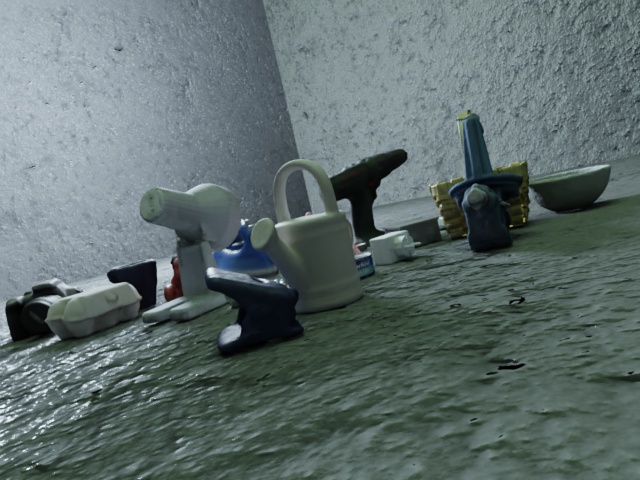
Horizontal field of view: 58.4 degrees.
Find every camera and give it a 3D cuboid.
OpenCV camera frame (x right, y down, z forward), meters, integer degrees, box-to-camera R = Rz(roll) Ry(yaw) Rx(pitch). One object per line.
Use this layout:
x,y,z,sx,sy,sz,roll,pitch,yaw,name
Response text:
-0.541,0.134,1.106,0.143,0.101,0.136,-14,4,-6,camera

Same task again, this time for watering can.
-0.014,-0.009,0.744,0.100,0.194,0.173,-12,5,17,watering can

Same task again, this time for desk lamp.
-0.216,0.011,0.966,0.117,0.213,0.204,-11,5,26,desk lamp

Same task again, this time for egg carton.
-0.396,0.123,1.012,0.107,0.069,0.151,-10,5,31,egg carton

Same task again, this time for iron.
-0.172,0.012,1.303,0.119,0.141,0.257,-16,5,-29,iron

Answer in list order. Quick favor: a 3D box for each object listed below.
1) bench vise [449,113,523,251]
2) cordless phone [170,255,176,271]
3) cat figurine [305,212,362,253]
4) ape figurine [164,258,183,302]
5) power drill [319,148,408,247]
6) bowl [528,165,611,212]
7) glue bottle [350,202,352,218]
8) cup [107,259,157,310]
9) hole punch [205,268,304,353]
0.272,-0.103,0.927,0.121,0.220,0.207,-13,5,6,bench vise
-0.288,0.018,1.276,0.094,0.185,0.147,-16,5,-30,cordless phone
0.009,0.004,1.022,0.128,0.118,0.067,-16,6,-36,cat figurine
-0.245,0.075,1.040,0.077,0.092,0.076,-13,5,7,ape figurine
0.119,-0.095,1.366,0.230,0.208,0.075,-14,5,-8,power drill
0.500,-0.098,1.151,0.167,0.075,0.167,-13,4,1,bowl
0.104,-0.086,1.526,0.037,0.173,0.078,-11,5,23,glue bottle
-0.375,0.095,1.150,0.117,0.095,0.092,-11,5,25,cup
-0.074,0.066,0.642,0.101,0.091,0.108,-14,5,-10,hole punch
